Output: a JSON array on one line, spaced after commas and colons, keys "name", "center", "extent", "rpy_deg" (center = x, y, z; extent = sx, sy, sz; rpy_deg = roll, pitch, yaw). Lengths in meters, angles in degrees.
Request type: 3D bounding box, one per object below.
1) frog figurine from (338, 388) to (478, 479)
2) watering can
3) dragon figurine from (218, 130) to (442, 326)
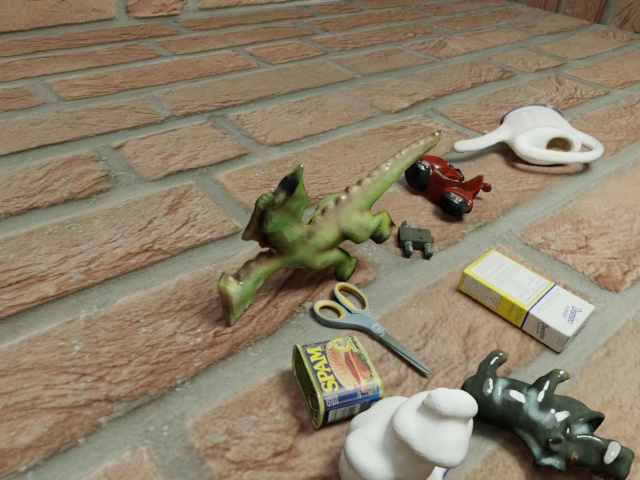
[{"name": "frog figurine", "center": [0.087, 0.198, 0.526], "extent": [0.138, 0.156, 0.125], "rpy_deg": [-12, 37, -22]}, {"name": "watering can", "center": [0.480, -0.248, 1.220], "extent": [0.348, 0.101, 0.230], "rpy_deg": [6, 35, 2]}, {"name": "dragon figurine", "center": [0.002, -0.037, 0.735], "extent": [0.124, 0.408, 0.241], "rpy_deg": [45, 11, 23]}]
